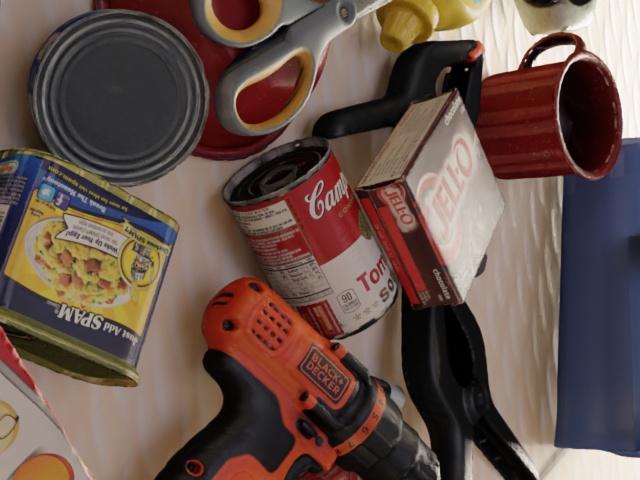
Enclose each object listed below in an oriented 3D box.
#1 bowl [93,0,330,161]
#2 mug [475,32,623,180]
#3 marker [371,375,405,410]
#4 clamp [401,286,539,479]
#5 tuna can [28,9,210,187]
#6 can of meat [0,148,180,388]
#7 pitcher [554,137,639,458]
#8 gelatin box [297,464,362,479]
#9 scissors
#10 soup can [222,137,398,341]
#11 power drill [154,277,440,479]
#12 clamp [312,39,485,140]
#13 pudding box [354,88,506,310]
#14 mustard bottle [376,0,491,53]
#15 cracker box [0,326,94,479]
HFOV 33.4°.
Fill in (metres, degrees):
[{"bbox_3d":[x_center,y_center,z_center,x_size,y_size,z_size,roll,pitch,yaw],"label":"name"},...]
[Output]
[{"bbox_3d":[-0.044,-0.127,0.597,0.161,0.055,0.162,4,85,-45],"label":"bowl"},{"bbox_3d":[0.165,-0.098,0.787,0.093,0.082,0.117,21,73,-43],"label":"mug"},{"bbox_3d":[0.009,0.085,0.664,0.121,0.020,0.020,27,69,-41],"label":"marker"},{"bbox_3d":[0.090,0.118,0.719,0.164,0.036,0.210,-40,115,-56],"label":"clamp"},{"bbox_3d":[-0.100,-0.071,0.528,0.086,0.034,0.086,-5,105,-19],"label":"tuna can"},{"bbox_3d":[-0.123,0.014,0.509,0.102,0.058,0.084,32,65,-39],"label":"can of meat"},{"bbox_3d":[0.249,0.046,0.825,0.144,0.149,0.243,7,80,-39],"label":"pitcher"},{"bbox_3d":[0.028,0.172,0.670,0.073,0.030,0.089,-28,108,-43],"label":"gelatin box"},{"bbox_3d":[-0.003,-0.136,0.586,0.201,0.016,0.096,-53,123,-33],"label":"scissors"},{"bbox_3d":[-0.004,0.001,0.621,0.068,0.069,0.102,-46,119,-36],"label":"soup can"},{"bbox_3d":[-0.028,0.142,0.577,0.184,0.057,0.187,45,61,-21],"label":"power drill"},{"bbox_3d":[0.059,-0.083,0.711,0.120,0.039,0.171,49,53,-37],"label":"clamp"},{"bbox_3d":[0.070,-0.026,0.650,0.090,0.039,0.113,63,34,-25],"label":"pudding box"},{"bbox_3d":[0.086,-0.201,0.729,0.096,0.058,0.191,47,57,-32],"label":"mustard bottle"},{"bbox_3d":[-0.190,0.082,0.401,0.164,0.072,0.213,-33,113,-20],"label":"cracker box"}]
